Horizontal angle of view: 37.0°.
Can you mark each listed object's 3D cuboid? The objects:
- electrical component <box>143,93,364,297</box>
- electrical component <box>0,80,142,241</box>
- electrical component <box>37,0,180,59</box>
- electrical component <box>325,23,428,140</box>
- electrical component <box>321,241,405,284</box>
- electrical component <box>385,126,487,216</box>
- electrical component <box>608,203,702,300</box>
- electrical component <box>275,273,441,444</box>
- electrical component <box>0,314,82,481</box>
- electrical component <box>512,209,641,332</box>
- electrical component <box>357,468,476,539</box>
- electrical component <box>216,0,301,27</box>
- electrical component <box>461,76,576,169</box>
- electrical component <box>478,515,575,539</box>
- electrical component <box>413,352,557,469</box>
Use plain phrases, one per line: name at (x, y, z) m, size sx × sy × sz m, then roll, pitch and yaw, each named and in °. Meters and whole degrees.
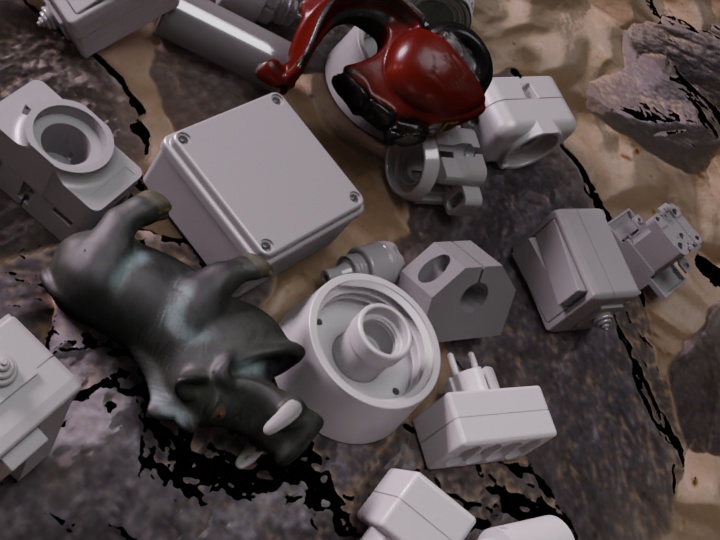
electrical component at (-0.071, -0.054, 0.737) m, size 0.109 × 0.056 × 0.108 m, roll -32°, pitch 81°, yaw -42°
electrical component at (-0.188, -0.068, 0.670) m, size 0.089 × 0.055 × 0.050 m, roll 42°, pitch 47°, yaw -2°
electrical component at (-0.182, -0.197, 0.741) m, size 0.096 × 0.061 × 0.061 m, roll -33°, pitch 80°, yaw -10°
electrical component at (0.033, -0.164, 0.877) m, size 0.108 × 0.060 × 0.108 m, roll 17°, pitch 52°, yaw -23°
electrical component at (0.000, 0.000, 0.763) m, size 0.061 × 0.035 × 0.035 m, roll -13°, pitch 69°, yaw -36°
electrical component at (0.057, -0.082, 0.840) m, size 0.057 × 0.058 × 0.078 m, roll 1°, pitch 65°, yaw -35°
electrical component at (0.254, -0.021, 0.924) m, size 0.042 × 0.064 × 0.081 m, roll -30°, pitch 79°, yaw -43°
electrical component at (0.003, 0.053, 0.711) m, size 0.108 × 0.060 × 0.108 m, roll 17°, pitch 53°, yaw -23°
electrical component at (-0.187, 0.074, 0.548) m, size 0.061 × 0.096 × 0.061 m, roll 45°, pitch 46°, yaw 0°
electrical component at (0.170, 0.006, 0.852) m, size 0.061 × 0.061 × 0.096 m, roll -3°, pitch 62°, yaw -34°
electrical component at (0.022, 0.165, 0.651) m, size 0.047 × 0.066 × 0.076 m, roll 40°, pitch 76°, yaw -4°
electrical component at (-0.078, -0.214, 0.852) m, size 0.078 × 0.040 × 0.040 m, roll 22°, pitch 51°, yaw -20°
electrical component at (0.135, -0.126, 0.924) m, size 0.095 × 0.053 × 0.059 m, roll -9°, pitch 66°, yaw -37°
electrical component at (0.096, 0.186, 0.694) m, size 0.081 × 0.043 × 0.043 m, roll -2°, pitch 62°, yaw -34°
electrical component at (0.081, 0.091, 0.746) m, size 0.083 × 0.047 × 0.075 m, roll 0°, pitch 61°, yaw -33°
